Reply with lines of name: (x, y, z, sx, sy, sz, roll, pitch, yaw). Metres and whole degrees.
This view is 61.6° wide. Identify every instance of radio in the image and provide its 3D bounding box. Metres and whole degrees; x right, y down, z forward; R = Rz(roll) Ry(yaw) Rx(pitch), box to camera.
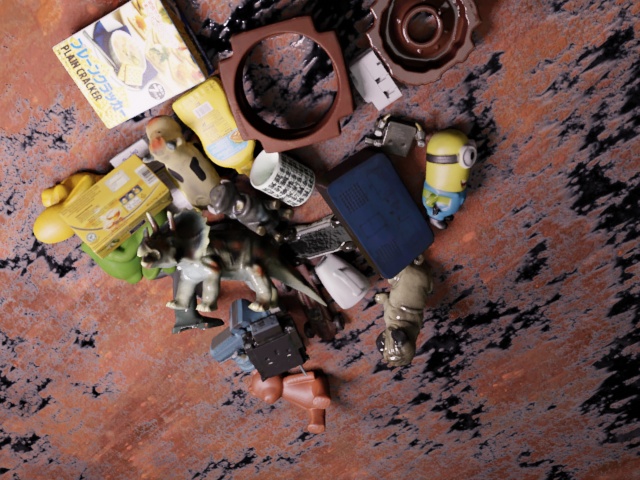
radio: (0.108, -0.051, 1.003, 0.131, 0.073, 0.229, -38, 115, -3)

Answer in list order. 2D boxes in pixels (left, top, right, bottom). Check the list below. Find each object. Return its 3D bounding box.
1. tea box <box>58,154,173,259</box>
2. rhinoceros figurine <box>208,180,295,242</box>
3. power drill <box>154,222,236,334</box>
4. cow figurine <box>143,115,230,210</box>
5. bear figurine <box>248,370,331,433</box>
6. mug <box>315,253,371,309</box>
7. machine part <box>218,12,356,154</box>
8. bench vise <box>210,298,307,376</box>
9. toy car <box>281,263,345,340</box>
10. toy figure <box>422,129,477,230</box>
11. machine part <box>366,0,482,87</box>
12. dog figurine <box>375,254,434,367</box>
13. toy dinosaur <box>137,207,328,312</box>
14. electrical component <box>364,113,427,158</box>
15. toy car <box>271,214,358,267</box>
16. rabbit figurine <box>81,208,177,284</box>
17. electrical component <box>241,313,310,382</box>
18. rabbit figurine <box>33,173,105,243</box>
tea box: (-0.360, -0.060, 0.960, 0.169, 0.068, 0.098, -42, 87, -15)
rhinoceros figurine: (-0.129, -0.058, 1.005, 0.112, 0.190, 0.073, 27, 91, 29)
power drill: (-0.258, 0.084, 1.107, 0.232, 0.086, 0.207, -14, 91, 19)
cow figurine: (-0.249, -0.139, 0.982, 0.085, 0.127, 0.194, -24, 118, 13)
bear figurine: (-0.077, 0.363, 1.273, 0.196, 0.132, 0.120, 10, 116, -6)
mug: (0.042, 0.080, 1.099, 0.107, 0.109, 0.081, 44, 88, -9)
machine part: (-0.052, -0.259, 0.897, 0.201, 0.087, 0.201, -13, 114, 7)
bench vise: (-0.118, 0.215, 1.197, 0.240, 0.129, 0.223, 31, 112, -36)
toy car: (-0.016, 0.139, 1.171, 0.089, 0.053, 0.201, -14, 120, 18)
toy figure: (0.227, -0.110, 0.974, 0.089, 0.082, 0.180, 8, 124, -1)
machine part: (0.163, -0.341, 0.855, 0.179, 0.056, 0.179, 3, 120, 5)
dog figurine: (0.174, 0.136, 1.066, 0.121, 0.191, 0.172, 5, 120, 3)
toy dinosaur: (-0.162, 0.040, 1.020, 0.405, 0.131, 0.192, 4, 87, -36)
electrical component: (0.138, -0.186, 0.957, 0.102, 0.045, 0.078, 19, 120, -6)
toy car: (-0.002, -0.003, 1.081, 0.202, 0.056, 0.073, -17, 112, 14)
rabbit figurine: (-0.352, 0.006, 1.043, 0.170, 0.121, 0.159, -35, 86, 25)
electrical component: (-0.094, 0.213, 1.099, 0.115, 0.058, 0.134, -26, 126, -5)
rabbit figurine: (-0.469, -0.053, 1.034, 0.162, 0.173, 0.121, -20, 113, 22)
